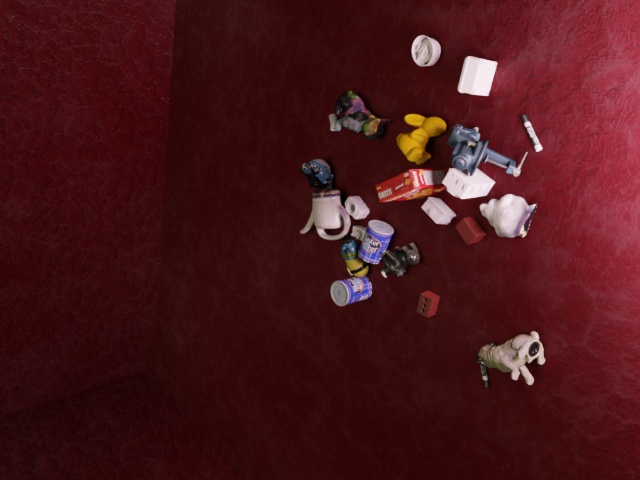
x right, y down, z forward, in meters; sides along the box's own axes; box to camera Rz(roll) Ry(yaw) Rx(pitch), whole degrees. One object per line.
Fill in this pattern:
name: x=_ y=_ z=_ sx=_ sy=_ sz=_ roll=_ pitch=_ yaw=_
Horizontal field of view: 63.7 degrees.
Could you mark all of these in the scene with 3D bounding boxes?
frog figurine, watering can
frog figurine: x=0.562 y=-0.081 z=1.584 sx=0.161 sy=0.124 sz=0.134 roll=25 pitch=134 yaw=32
watering can: x=0.007 y=-0.112 z=2.223 sx=0.347 sy=0.104 sz=0.223 roll=3 pitch=100 yaw=52
